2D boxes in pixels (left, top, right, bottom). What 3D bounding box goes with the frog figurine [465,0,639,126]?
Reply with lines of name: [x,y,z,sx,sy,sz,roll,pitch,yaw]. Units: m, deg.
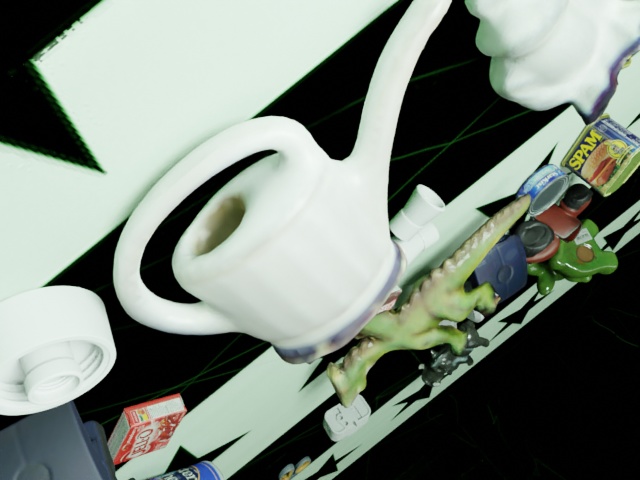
frog figurine: [0.198,-0.192,0.472,0.159,0.126,0.134,15,139,-11]

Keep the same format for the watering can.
watering can: [0.001,-0.022,0.428,0.346,0.106,0.220,-38,129,7]

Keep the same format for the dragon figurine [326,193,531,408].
dragon figurine: [0.132,0.089,0.762,0.242,0.124,0.403,5,120,-38]
